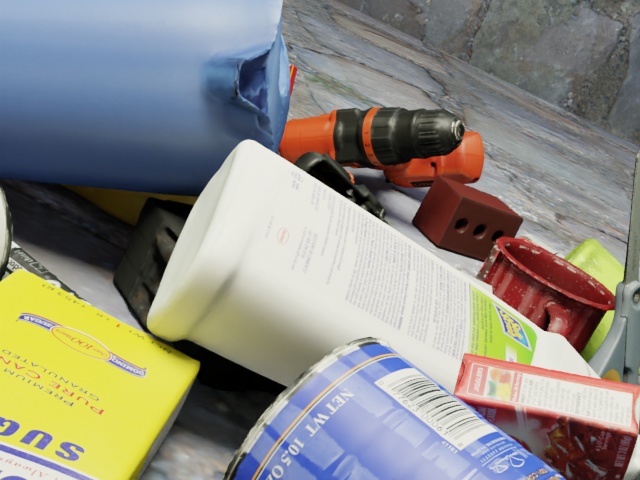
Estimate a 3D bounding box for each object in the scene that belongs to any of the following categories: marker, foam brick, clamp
[{"bbox_3d":[-0.122,0.035,0.520,0.121,0.020,0.020,34,19,22],"label":"marker"},{"bbox_3d":[0.137,-0.018,0.992,0.078,0.053,0.051,16,20,-29],"label":"foam brick"},{"bbox_3d":[0.024,-0.026,0.811,0.164,0.036,0.210,48,5,-23],"label":"clamp"}]

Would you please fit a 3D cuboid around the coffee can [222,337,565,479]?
[{"bbox_3d":[0.045,0.116,0.382,0.140,0.103,0.102,36,19,28],"label":"coffee can"}]

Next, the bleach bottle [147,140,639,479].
[{"bbox_3d":[0.050,0.055,0.503,0.250,0.068,0.102,31,41,-14],"label":"bleach bottle"}]

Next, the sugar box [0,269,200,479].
[{"bbox_3d":[-0.111,0.072,0.382,0.093,0.048,0.176,27,16,-1],"label":"sugar box"}]

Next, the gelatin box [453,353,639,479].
[{"bbox_3d":[0.090,0.094,0.452,0.073,0.089,0.030,11,41,11],"label":"gelatin box"}]

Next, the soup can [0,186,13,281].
[{"bbox_3d":[-0.191,-0.004,0.449,0.069,0.068,0.102,38,20,33],"label":"soup can"}]

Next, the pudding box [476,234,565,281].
[{"bbox_3d":[0.199,0.036,0.948,0.090,0.039,0.113,34,21,19],"label":"pudding box"}]

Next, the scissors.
[{"bbox_3d":[0.187,0.049,0.679,0.096,0.202,0.016,-21,19,-38],"label":"scissors"}]

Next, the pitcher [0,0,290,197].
[{"bbox_3d":[-0.138,-0.091,0.594,0.242,0.149,0.145,3,53,-3],"label":"pitcher"}]

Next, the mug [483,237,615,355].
[{"bbox_3d":[0.144,0.059,0.724,0.093,0.081,0.117,24,17,-7],"label":"mug"}]

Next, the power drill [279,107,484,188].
[{"bbox_3d":[0.081,-0.088,0.998,0.185,0.057,0.187,2,-4,35],"label":"power drill"}]

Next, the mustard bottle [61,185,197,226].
[{"bbox_3d":[-0.121,-0.053,0.703,0.191,0.058,0.096,28,34,0],"label":"mustard bottle"}]

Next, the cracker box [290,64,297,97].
[{"bbox_3d":[-0.131,-0.174,1.026,0.213,0.072,0.164,25,17,-7],"label":"cracker box"}]
